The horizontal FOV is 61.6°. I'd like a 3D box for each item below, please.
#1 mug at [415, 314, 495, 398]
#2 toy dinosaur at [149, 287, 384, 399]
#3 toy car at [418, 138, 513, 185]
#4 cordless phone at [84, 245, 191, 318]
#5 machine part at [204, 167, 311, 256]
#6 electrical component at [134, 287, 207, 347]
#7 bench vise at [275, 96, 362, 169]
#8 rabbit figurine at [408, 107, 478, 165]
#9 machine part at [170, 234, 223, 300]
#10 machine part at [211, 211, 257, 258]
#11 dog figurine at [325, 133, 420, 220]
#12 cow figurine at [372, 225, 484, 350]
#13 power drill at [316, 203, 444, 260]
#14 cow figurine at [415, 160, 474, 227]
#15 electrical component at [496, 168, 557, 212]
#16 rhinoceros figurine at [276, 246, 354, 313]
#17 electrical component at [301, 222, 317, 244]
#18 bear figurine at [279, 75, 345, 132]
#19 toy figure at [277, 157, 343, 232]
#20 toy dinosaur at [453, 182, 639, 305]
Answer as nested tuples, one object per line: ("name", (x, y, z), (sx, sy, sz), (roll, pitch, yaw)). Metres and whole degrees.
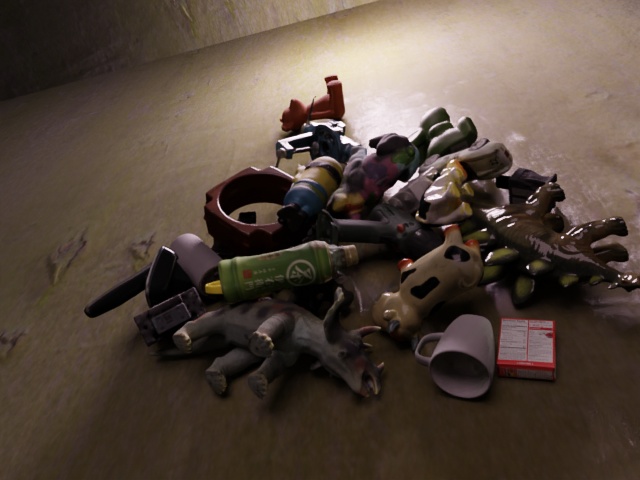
("mug", (0.194, 0.153, 0.747), (0.110, 0.080, 0.107), (-1, 26, 31))
("toy dinosaur", (-0.091, 0.146, 0.850), (0.405, 0.131, 0.192), (3, 21, 39))
("toy car", (0.284, -0.144, 1.068), (0.202, 0.073, 0.056), (-14, 38, 50))
("cordless phone", (-0.336, 0.100, 0.992), (0.184, 0.146, 0.089), (-32, 81, -22))
("machine part", (-0.122, -0.056, 1.121), (0.201, 0.087, 0.201), (30, 51, 28))
("electrical component", (-0.257, 0.132, 0.933), (0.115, 0.058, 0.134), (-29, 1, -12))
("bench vise", (-0.018, -0.240, 1.328), (0.240, 0.128, 0.224), (-18, 49, -34))
("rabbit figurine", (0.268, -0.220, 1.201), (0.159, 0.121, 0.170), (-31, 44, 17))
("machine part", (-0.237, 0.050, 1.072), (0.079, 0.079, 0.243), (-32, 36, -20))
("machine part", (-0.185, -0.011, 1.171), (0.084, 0.039, 0.139), (-2, 38, 31))
("dog figurine", (0.101, -0.111, 1.116), (0.192, 0.108, 0.219), (-17, 33, 39))
("cow figurine", (0.160, 0.080, 0.813), (0.195, 0.085, 0.127), (-39, 26, 26))
("power drill", (0.106, -0.005, 0.956), (0.207, 0.085, 0.232), (-6, 26, -15))
("cow figurine", (0.225, -0.083, 0.982), (0.098, 0.068, 0.167), (-29, 18, 30))
("electrical component", (0.379, -0.095, 1.008), (0.119, 0.074, 0.048), (20, 48, 36))
("rhinoceros figurine", (-0.016, 0.075, 0.954), (0.112, 0.073, 0.191), (-22, 31, -25))
("electrical component", (-0.002, -0.003, 1.055), (0.021, 0.063, 0.094), (9, 41, 34))
("bear figurine", (-0.029, -0.392, 1.561), (0.196, 0.131, 0.120), (-9, 31, 2))
("toy figure", (-0.013, -0.091, 1.037), (0.089, 0.082, 0.180), (-6, 33, 28))
("toy dinosaur", (0.324, -0.008, 0.887), (0.199, 0.105, 0.472), (-28, 25, -8))
